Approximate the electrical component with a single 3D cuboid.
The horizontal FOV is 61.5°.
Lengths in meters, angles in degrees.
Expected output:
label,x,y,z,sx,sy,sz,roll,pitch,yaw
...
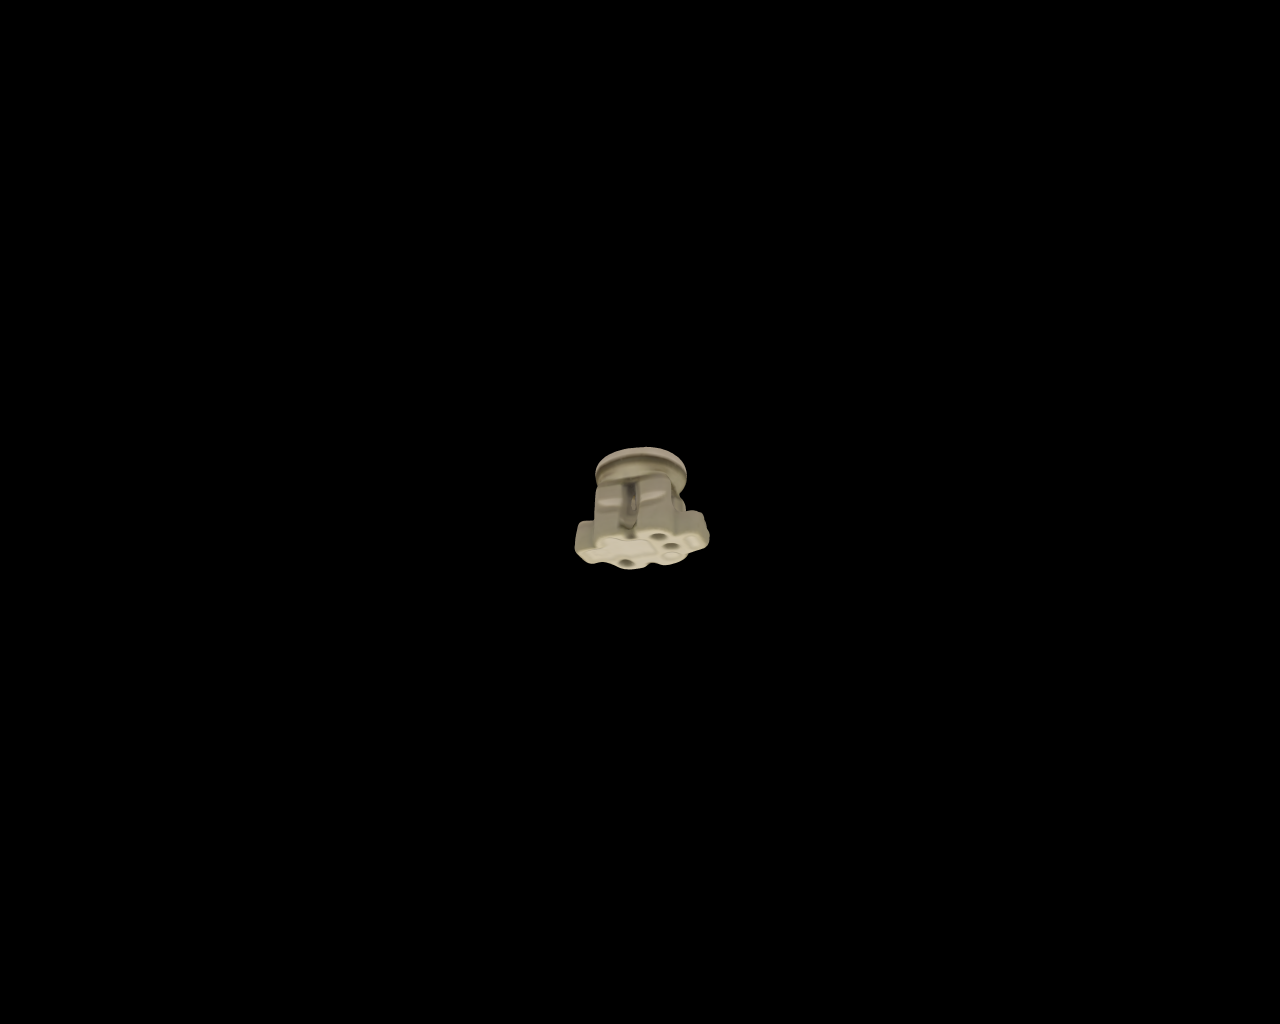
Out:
label,x,y,z,sx,sy,sz,roll,pitch,yaw
electrical component,0.001,-0.003,0.650,0.078,0.057,0.058,-8,-28,16
